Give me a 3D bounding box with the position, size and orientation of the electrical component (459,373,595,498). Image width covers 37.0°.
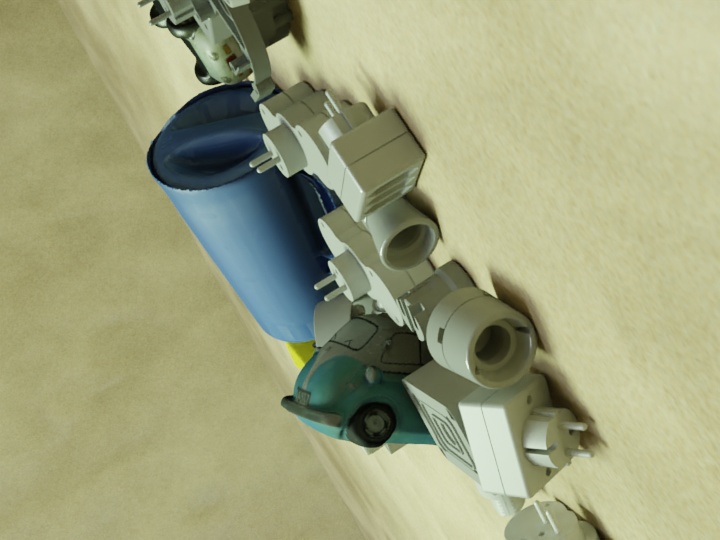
[{"bbox_3d":[0.112,0.104,0.677,0.077,0.047,0.065,-3,109,44],"label":"electrical component"}]

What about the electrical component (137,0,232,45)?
[{"bbox_3d":[-0.141,-0.222,0.865,0.083,0.076,0.047,57,169,11],"label":"electrical component"}]

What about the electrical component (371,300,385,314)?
[{"bbox_3d":[0.026,0.037,0.931,0.035,0.035,0.061,46,161,49],"label":"electrical component"}]

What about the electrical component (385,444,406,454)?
[{"bbox_3d":[-0.005,0.104,1.187,0.186,0.060,0.105,49,165,43],"label":"electrical component"}]

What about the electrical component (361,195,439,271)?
[{"bbox_3d":[0.020,-0.036,0.739,0.065,0.044,0.044,56,170,41],"label":"electrical component"}]

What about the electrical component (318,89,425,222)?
[{"bbox_3d":[-0.001,-0.081,0.691,0.076,0.047,0.065,57,169,10],"label":"electrical component"}]

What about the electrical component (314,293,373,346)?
[{"bbox_3d":[-0.002,0.066,0.964,0.099,0.064,0.099,-14,-90,-78],"label":"electrical component"}]

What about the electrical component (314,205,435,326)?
[{"bbox_3d":[0.000,0.000,0.838,0.138,0.074,0.052,46,163,51],"label":"electrical component"}]

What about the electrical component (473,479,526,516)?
[{"bbox_3d":[0.111,0.160,0.856,0.043,0.043,0.081,44,162,54],"label":"electrical component"}]

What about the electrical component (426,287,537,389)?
[{"bbox_3d":[0.076,0.043,0.665,0.047,0.055,0.055,29,149,62],"label":"electrical component"}]

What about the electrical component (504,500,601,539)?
[{"bbox_3d":[0.146,0.199,0.775,0.073,0.052,0.138,62,169,-15],"label":"electrical component"}]

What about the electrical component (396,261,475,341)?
[{"bbox_3d":[0.053,0.022,0.731,0.040,0.046,0.040,56,169,17],"label":"electrical component"}]

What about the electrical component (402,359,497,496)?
[{"bbox_3d":[0.086,0.104,0.777,0.078,0.057,0.113,61,169,-13],"label":"electrical component"}]

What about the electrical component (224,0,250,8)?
[{"bbox_3d":[-0.067,-0.193,0.638,0.078,0.057,0.058,54,177,23],"label":"electrical component"}]

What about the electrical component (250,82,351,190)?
[{"bbox_3d":[-0.047,-0.093,0.797,0.052,0.074,0.138,64,168,-27],"label":"electrical component"}]
